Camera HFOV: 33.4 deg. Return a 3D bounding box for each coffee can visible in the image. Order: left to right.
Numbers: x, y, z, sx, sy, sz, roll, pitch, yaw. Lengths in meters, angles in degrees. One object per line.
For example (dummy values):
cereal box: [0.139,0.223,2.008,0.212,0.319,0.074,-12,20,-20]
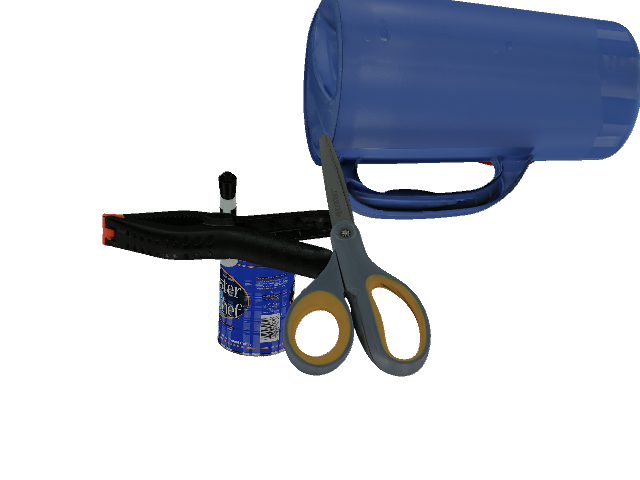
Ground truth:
coffee can: [-0.085,0.069,1.423,0.103,0.140,0.103,3,21,-1]

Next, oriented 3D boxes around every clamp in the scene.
clamp: [-0.080,-0.001,0.901,0.210,0.036,0.164,2,13,-6]

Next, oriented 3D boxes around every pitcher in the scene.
pitcher: [0.112,-0.108,0.807,0.242,0.149,0.145,1,31,-12]

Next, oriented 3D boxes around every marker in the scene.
marker: [-0.097,-0.022,1.123,0.020,0.121,0.020,2,41,-2]

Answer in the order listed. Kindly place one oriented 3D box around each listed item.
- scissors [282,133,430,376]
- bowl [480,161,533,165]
scissors: [0.001,0.010,0.676,0.096,0.202,0.016,-19,-39,-13]
bowl: [0.208,-0.126,1.242,0.162,0.055,0.162,4,23,-2]
